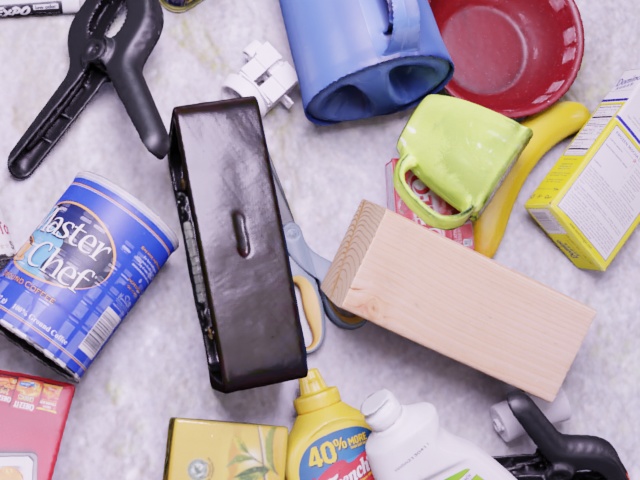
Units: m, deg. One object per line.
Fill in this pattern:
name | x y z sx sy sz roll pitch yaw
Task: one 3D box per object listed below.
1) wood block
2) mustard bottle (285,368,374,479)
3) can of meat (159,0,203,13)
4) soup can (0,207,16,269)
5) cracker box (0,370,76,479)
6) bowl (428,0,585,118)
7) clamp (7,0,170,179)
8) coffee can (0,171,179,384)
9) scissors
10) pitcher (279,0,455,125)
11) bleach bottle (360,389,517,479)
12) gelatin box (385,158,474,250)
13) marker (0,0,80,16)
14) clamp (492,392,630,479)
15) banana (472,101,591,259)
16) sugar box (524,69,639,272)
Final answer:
wood block | 0.117 0.051 0.919 0.206 0.090 0.091 25 93 -13
mustard bottle | 0.019 0.203 0.910 0.096 0.058 0.191 -17 85 -16
can of meat | -0.102 -0.257 0.940 0.102 0.084 0.057 -35 89 -15
soup can | -0.296 -0.021 0.872 0.068 0.069 0.102 -20 87 -14
cracker box | -0.291 0.199 0.805 0.164 0.072 0.213 13 57 -9
bowl | 0.162 -0.186 0.999 0.162 0.055 0.162 2 81 -12
clamp | -0.190 -0.146 0.909 0.165 0.036 0.210 -11 62 26
coffee can | -0.195 0.030 0.863 0.103 0.103 0.140 36 73 -5
scissors | -0.006 0.001 0.957 0.096 0.016 0.202 -3 83 -14
pitcher | 0.023 -0.235 0.924 0.149 0.144 0.243 -24 75 29
bleach bottle | 0.125 0.216 0.891 0.102 0.068 0.250 -41 108 -7
gelatin box | 0.100 -0.030 0.976 0.073 0.030 0.089 -1 82 -12
marker | -0.271 -0.204 0.930 0.121 0.020 0.020 -6 83 -13
clamp | 0.196 0.200 0.944 0.171 0.120 0.039 29 40 -20
banana | 0.194 -0.069 0.998 0.069 0.037 0.197 45 76 -2
sugar box | 0.277 -0.067 1.001 0.093 0.048 0.176 46 72 -22
